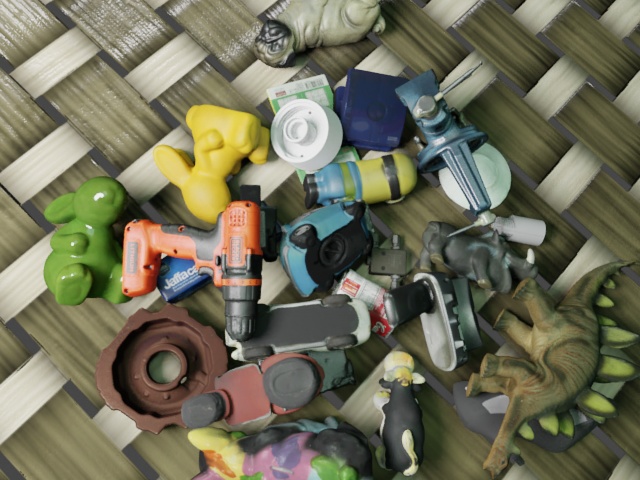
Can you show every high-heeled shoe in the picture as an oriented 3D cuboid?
[{"bbox_3d":[0.326,0.249,0.825,0.249,0.086,0.145,-12,46,-27],"label":"high-heeled shoe"}]

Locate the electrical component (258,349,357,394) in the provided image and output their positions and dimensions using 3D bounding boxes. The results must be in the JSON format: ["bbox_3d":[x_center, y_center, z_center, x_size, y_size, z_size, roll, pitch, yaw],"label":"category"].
[{"bbox_3d":[-0.024,0.173,0.791,0.134,0.058,0.115,-13,76,-10],"label":"electrical component"}]

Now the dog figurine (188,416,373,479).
[{"bbox_3d":[-0.063,0.293,0.699,0.219,0.191,0.108,6,81,-22],"label":"dog figurine"}]

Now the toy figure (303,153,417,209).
[{"bbox_3d":[0.065,-0.089,0.851,0.180,0.089,0.082,-7,92,-12],"label":"toy figure"}]

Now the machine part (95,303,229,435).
[{"bbox_3d":[-0.220,0.181,0.765,0.179,0.056,0.179,2,75,-8],"label":"machine part"}]

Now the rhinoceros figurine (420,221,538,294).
[{"bbox_3d":[0.251,0.030,0.859,0.190,0.073,0.112,21,64,0],"label":"rhinoceros figurine"}]

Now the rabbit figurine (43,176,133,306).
[{"bbox_3d":[-0.315,-0.012,0.760,0.121,0.159,0.170,8,107,-44],"label":"rabbit figurine"}]

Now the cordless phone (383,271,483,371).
[{"bbox_3d":[0.151,0.121,0.758,0.089,0.184,0.146,-14,86,34],"label":"cordless phone"}]

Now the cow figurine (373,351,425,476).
[{"bbox_3d":[0.115,0.243,0.770,0.068,0.098,0.167,0,76,-1],"label":"cow figurine"}]

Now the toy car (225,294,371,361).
[{"bbox_3d":[-0.030,0.122,0.745,0.202,0.056,0.073,-6,72,-6],"label":"toy car"}]

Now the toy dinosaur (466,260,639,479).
[{"bbox_3d":[0.363,0.155,0.801,0.199,0.105,0.471,32,58,14],"label":"toy dinosaur"}]

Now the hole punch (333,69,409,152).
[{"bbox_3d":[0.083,-0.211,0.879,0.142,0.092,0.115,6,75,-17],"label":"hole punch"}]

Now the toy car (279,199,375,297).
[{"bbox_3d":[-0.002,-0.002,0.794,0.162,0.103,0.109,-38,128,-22],"label":"toy car"}]

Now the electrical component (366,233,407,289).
[{"bbox_3d":[0.106,0.036,0.860,0.063,0.021,0.094,4,76,-6],"label":"electrical component"}]

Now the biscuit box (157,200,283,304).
[{"bbox_3d":[-0.155,0.020,0.811,0.203,0.059,0.063,-32,82,-13],"label":"biscuit box"}]

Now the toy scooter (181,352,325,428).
[{"bbox_3d":[-0.085,0.199,0.706,0.184,0.135,0.075,-15,77,-8],"label":"toy scooter"}]

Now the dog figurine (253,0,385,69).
[{"bbox_3d":[-0.001,-0.348,0.916,0.172,0.121,0.190,32,88,5],"label":"dog figurine"}]

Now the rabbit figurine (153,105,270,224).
[{"bbox_3d":[-0.169,-0.114,0.820,0.162,0.122,0.173,12,94,-1],"label":"rabbit figurine"}]

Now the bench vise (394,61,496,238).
[{"bbox_3d":[0.204,-0.133,0.818,0.129,0.223,0.240,-25,80,5],"label":"bench vise"}]

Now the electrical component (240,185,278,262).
[{"bbox_3d":[-0.097,-0.027,0.774,0.075,0.048,0.119,3,78,-8],"label":"electrical component"}]
